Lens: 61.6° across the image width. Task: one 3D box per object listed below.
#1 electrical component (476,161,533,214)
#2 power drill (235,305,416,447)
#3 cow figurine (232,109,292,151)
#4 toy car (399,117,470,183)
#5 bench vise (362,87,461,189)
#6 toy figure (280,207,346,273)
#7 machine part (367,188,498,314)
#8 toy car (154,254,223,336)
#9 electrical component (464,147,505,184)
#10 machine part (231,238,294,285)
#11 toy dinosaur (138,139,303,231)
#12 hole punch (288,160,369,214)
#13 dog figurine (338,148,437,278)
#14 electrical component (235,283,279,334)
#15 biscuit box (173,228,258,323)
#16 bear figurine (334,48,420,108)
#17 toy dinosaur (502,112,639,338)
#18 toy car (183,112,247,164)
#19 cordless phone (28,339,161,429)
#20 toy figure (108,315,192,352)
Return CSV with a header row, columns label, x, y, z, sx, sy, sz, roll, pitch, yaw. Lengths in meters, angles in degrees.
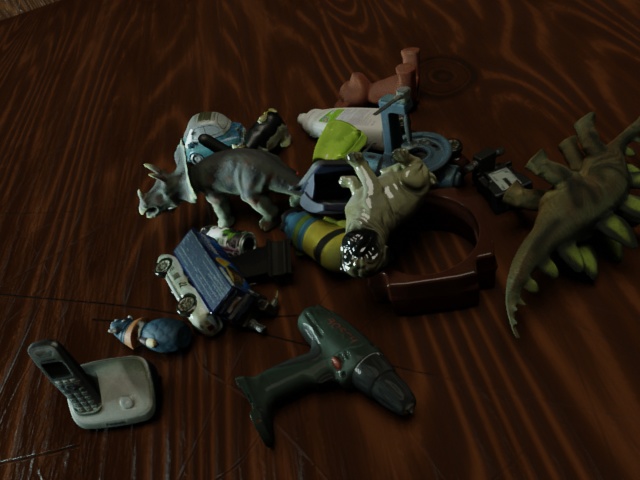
label,x,y,z,sx,sy,sz,roll,pitch,yaw
electrical component,0.334,-0.082,0.943,0.075,0.047,0.119,-24,45,-4
power drill,-0.006,0.203,0.767,0.207,0.085,0.232,-33,44,-8
cow figurine,-0.140,-0.216,1.206,0.068,0.098,0.167,24,59,28
toy car,0.212,-0.178,1.052,0.053,0.089,0.202,-35,45,-15
bench vise,0.139,-0.167,0.957,0.224,0.240,0.129,25,59,34
toy figure,-0.002,0.000,0.960,0.180,0.082,0.089,27,57,35
machine part,0.175,0.016,0.879,0.202,0.087,0.201,-11,45,12
toy car,-0.236,0.094,0.956,0.056,0.073,0.202,-36,46,-10
electrical component,0.303,-0.134,0.993,0.094,0.063,0.021,-28,44,-21
machine part,-0.111,0.044,0.964,0.139,0.039,0.084,-12,71,21
toy dinosaur,-0.153,-0.119,1.051,0.405,0.192,0.131,-6,49,15
hole punch,0.029,-0.081,0.962,0.142,0.116,0.092,-7,76,-23
dog figurine,0.110,-0.031,0.836,0.172,0.121,0.190,-6,67,2
electrical component,-0.117,0.112,0.922,0.102,0.045,0.078,13,81,32
biscuit box,-0.185,0.056,0.928,0.063,0.059,0.203,-52,44,6
bear figurine,0.128,-0.358,1.230,0.196,0.131,0.120,7,45,17
toy dinosaur,0.392,-0.050,0.819,0.471,0.105,0.199,-40,69,-18
toy car,-0.263,-0.252,1.282,0.162,0.102,0.109,-10,46,13
cordless phone,-0.334,0.200,0.811,0.147,0.184,0.089,-11,41,10
toy figure,-0.296,0.161,0.924,0.155,0.064,0.057,-1,82,24
